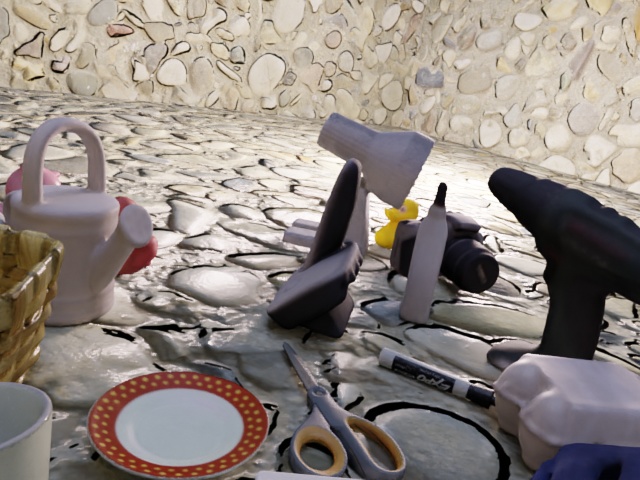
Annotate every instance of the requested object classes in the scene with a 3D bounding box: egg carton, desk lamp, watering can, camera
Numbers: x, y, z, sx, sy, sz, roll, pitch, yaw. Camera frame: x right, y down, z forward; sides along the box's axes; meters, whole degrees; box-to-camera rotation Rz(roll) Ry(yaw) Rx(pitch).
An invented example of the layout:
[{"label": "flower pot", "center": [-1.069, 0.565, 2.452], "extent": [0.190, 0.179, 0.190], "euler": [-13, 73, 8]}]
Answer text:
[{"label": "egg carton", "center": [0.231, 0.152, 0.496], "extent": [0.150, 0.069, 0.107], "euler": [7, 18, -10]}, {"label": "desk lamp", "center": [0.061, -0.083, 0.902], "extent": [0.203, 0.213, 0.118], "euler": [12, 17, 6]}, {"label": "watering can", "center": [-0.243, -0.022, 0.565], "extent": [0.173, 0.194, 0.101], "euler": [10, 17, 0]}, {"label": "camera", "center": [0.196, 0.016, 0.854], "extent": [0.143, 0.101, 0.136], "euler": [5, 18, -16]}]

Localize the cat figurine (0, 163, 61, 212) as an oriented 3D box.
[{"label": "cat figurine", "center": [-0.374, -0.048, 0.702], "extent": [0.067, 0.118, 0.128], "euler": [23, 22, 36]}]

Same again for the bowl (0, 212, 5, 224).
[{"label": "bowl", "center": [-0.409, 0.010, 0.571], "extent": [0.167, 0.075, 0.167], "euler": [9, 17, -3]}]

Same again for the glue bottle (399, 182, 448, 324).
[{"label": "glue bottle", "center": [0.134, 0.012, 0.709], "extent": [0.037, 0.173, 0.078], "euler": [12, 17, 7]}]

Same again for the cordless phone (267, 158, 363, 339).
[{"label": "cordless phone", "center": [0.006, 0.002, 0.647], "extent": [0.094, 0.185, 0.147], "euler": [11, 17, 4]}]

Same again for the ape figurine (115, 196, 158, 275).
[{"label": "ape figurine", "center": [-0.239, -0.008, 0.697], "extent": [0.077, 0.092, 0.076], "euler": [16, 18, 17]}]

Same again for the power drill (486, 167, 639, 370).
[{"label": "power drill", "center": [0.251, 0.048, 0.604], "extent": [0.076, 0.208, 0.228], "euler": [-5, 23, -40]}]

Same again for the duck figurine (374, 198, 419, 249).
[{"label": "duck figurine", "center": [0.151, -0.030, 1.000], "extent": [0.105, 0.086, 0.077], "euler": [3, 19, -22]}]

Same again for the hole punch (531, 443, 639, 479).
[{"label": "hole punch", "center": [0.189, 0.173, 0.369], "extent": [0.100, 0.091, 0.109], "euler": [21, 20, 30]}]
